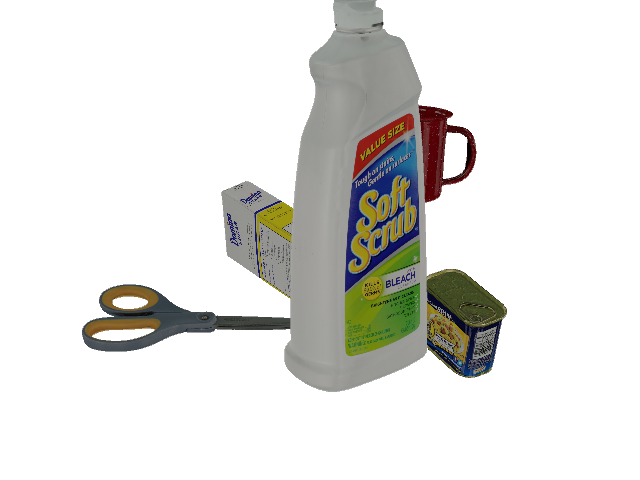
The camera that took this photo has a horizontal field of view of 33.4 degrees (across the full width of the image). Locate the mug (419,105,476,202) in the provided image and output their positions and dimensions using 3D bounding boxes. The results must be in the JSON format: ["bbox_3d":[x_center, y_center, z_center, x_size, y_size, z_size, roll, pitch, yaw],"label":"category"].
[{"bbox_3d":[0.088,-0.081,1.004,0.117,0.081,0.093,3,15,3],"label":"mug"}]

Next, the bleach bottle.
[{"bbox_3d":[0.021,-0.032,0.705,0.102,0.251,0.068,-16,25,-32],"label":"bleach bottle"}]

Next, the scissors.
[{"bbox_3d":[-0.116,0.064,0.972,0.201,0.016,0.096,-8,35,-14],"label":"scissors"}]

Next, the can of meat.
[{"bbox_3d":[0.160,0.096,1.219,0.057,0.084,0.102,-17,40,-29],"label":"can of meat"}]

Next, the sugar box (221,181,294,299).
[{"bbox_3d":[-0.039,0.010,1.181,0.048,0.093,0.176,-25,41,-30],"label":"sugar box"}]
